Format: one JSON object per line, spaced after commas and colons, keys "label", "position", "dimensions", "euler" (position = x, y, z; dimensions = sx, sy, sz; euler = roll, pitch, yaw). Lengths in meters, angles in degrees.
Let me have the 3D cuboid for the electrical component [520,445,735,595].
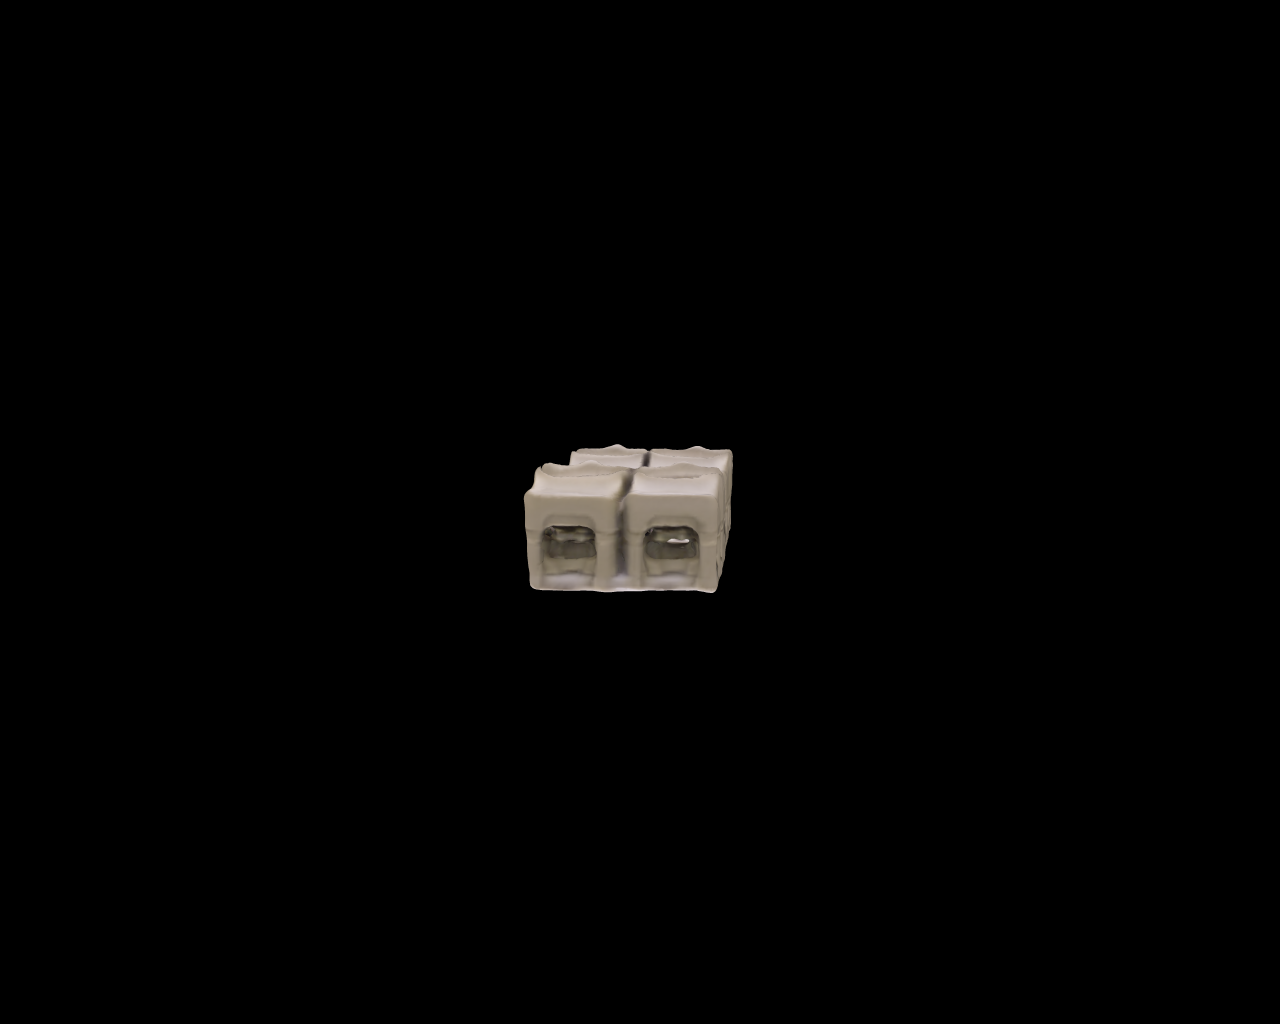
{"label": "electrical component", "position": [0.001, -0.003, 0.650], "dimensions": [0.105, 0.060, 0.186], "euler": [1, 9, 7]}
